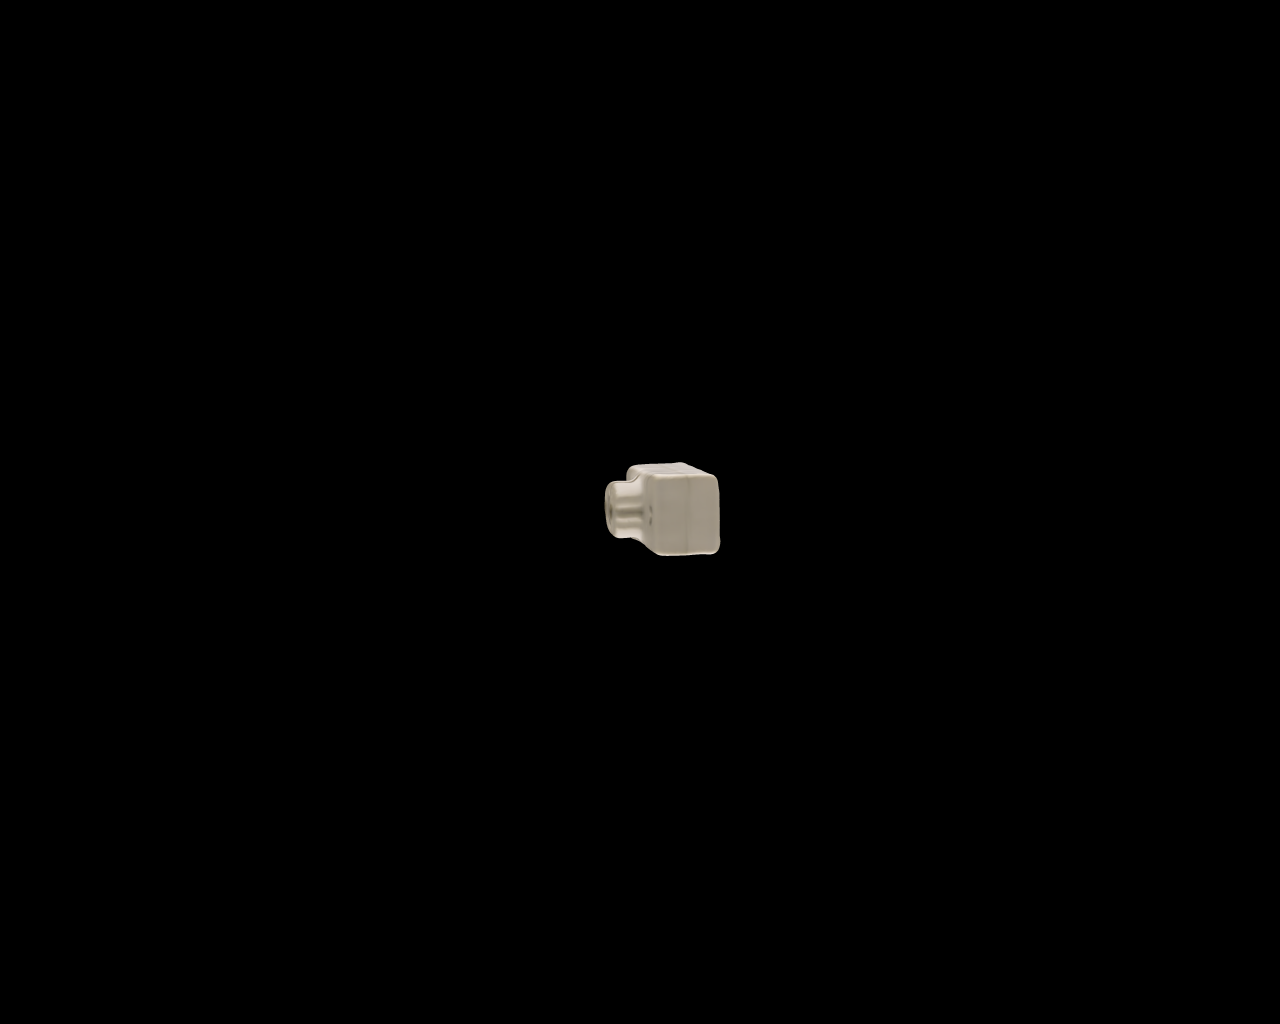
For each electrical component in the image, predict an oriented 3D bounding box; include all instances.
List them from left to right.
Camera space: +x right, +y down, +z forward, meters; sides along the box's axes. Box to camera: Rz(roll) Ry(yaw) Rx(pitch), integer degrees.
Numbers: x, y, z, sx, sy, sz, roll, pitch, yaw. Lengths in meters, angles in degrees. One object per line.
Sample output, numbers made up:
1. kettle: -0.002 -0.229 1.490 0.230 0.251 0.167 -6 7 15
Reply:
1. electrical component: 0.001 -0.003 0.650 0.076 0.047 0.083 -1 7 -11
